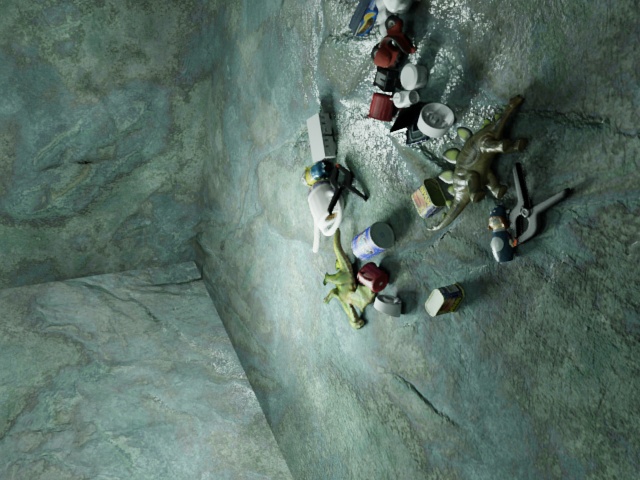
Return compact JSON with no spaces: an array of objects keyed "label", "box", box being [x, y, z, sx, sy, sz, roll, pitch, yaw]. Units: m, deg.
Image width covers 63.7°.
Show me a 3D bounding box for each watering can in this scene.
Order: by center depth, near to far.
[{"label":"watering can","box":[0.007,-0.110,2.176,0.340,0.104,0.228,-55,48,50]}]

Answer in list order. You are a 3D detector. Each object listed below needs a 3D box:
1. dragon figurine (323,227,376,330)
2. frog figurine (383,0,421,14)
[{"label":"dragon figurine","box":[0.132,0.172,2.053,0.244,0.123,0.404,19,115,40]},{"label":"frog figurine","box":[0.218,-0.770,1.594,0.121,0.160,0.138,-27,73,62]}]
